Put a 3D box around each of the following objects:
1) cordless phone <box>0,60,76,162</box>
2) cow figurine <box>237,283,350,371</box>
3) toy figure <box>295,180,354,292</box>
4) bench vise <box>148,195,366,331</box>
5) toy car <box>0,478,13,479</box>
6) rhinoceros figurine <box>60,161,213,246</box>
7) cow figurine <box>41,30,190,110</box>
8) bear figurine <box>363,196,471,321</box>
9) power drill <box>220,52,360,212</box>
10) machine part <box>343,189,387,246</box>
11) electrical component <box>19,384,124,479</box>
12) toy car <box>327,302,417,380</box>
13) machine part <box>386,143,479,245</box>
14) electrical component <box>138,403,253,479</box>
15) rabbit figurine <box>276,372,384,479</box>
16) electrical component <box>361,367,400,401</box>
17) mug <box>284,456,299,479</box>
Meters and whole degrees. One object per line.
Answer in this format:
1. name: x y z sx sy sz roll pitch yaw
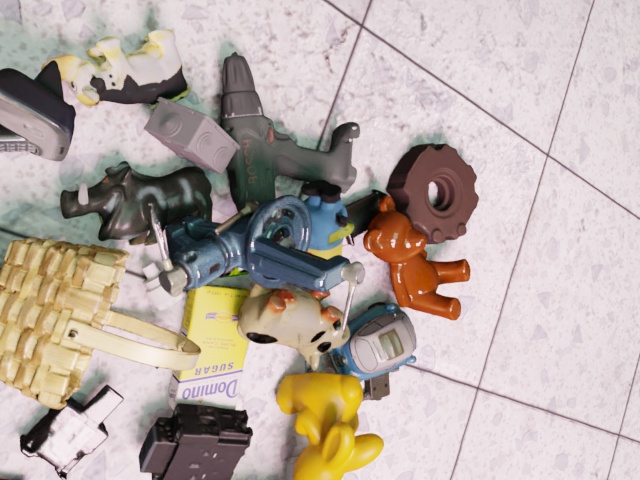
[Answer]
1. cordless phone: -0.367 -0.125 0.573 0.184 0.147 0.088 -15 91 -30
2. cow figurine: -0.032 0.124 0.773 0.195 0.086 0.127 17 124 -40
3. toy figure: 0.001 -0.001 0.786 0.089 0.082 0.180 -10 127 -28
4. bench vise: -0.065 0.016 0.640 0.223 0.241 0.128 -20 122 -51
5. toy car: -0.406 0.387 0.634 0.089 0.053 0.202 25 82 -24
6. rhinoceros figurine: -0.230 -0.048 0.695 0.190 0.073 0.112 -14 100 -28
7. cow figurine: -0.253 -0.204 0.681 0.167 0.068 0.098 -24 110 -25
8. bear figurine: 0.155 0.027 0.864 0.120 0.132 0.195 -62 141 -36
9. power drill: -0.044 -0.147 0.790 0.207 0.086 0.231 -1 95 -33
10. machine part: 0.058 -0.039 0.875 0.139 0.039 0.084 -26 100 -24
11. electrical component: -0.308 0.232 0.681 0.074 0.048 0.119 47 71 -23
12. toy car: 0.095 0.162 0.861 0.162 0.103 0.109 -19 86 -26
13. machine part: 0.202 -0.081 0.942 0.179 0.056 0.179 -1 91 -29
14. electrical component: -0.173 0.284 0.730 0.134 0.058 0.114 14 111 -30
15. rabbit figurine: 0.016 0.288 0.787 0.121 0.162 0.173 32 61 -34
16. electrical component: 0.098 0.243 0.920 0.094 0.021 0.063 -9 97 -29
17. mug: -0.031 0.393 0.832 0.109 0.081 0.107 -4 84 -16
